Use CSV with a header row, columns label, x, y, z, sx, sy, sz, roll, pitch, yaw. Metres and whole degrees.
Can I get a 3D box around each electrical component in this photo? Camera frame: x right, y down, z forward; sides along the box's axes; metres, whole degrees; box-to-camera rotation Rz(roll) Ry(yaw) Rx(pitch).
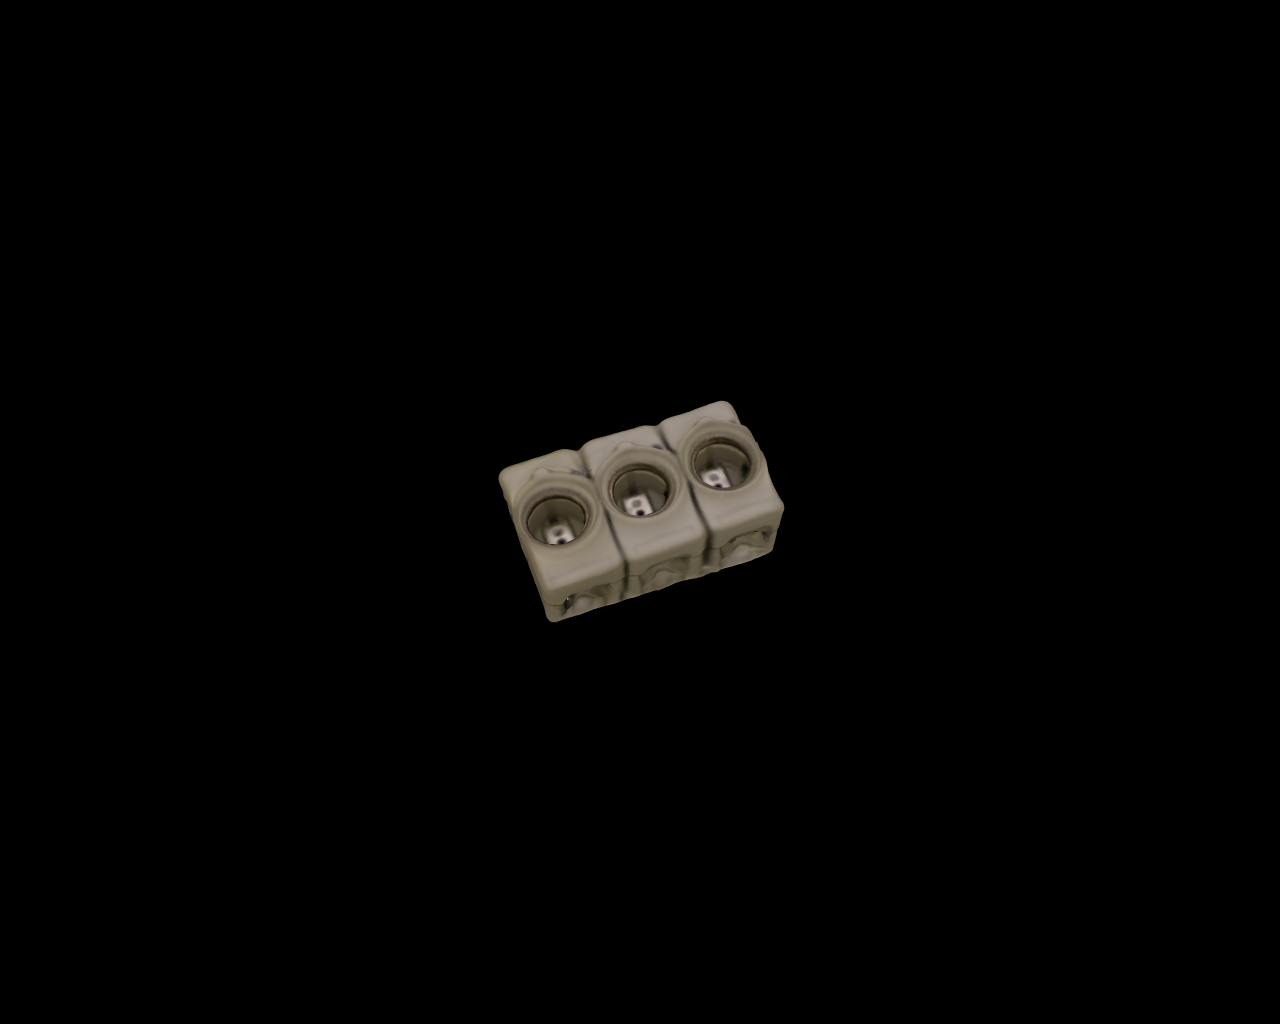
label,x,y,z,sx,sy,sz,roll,pitch,yaw
electrical component,0.001,-0.003,0.650,0.150,0.089,0.061,-18,-28,-10
